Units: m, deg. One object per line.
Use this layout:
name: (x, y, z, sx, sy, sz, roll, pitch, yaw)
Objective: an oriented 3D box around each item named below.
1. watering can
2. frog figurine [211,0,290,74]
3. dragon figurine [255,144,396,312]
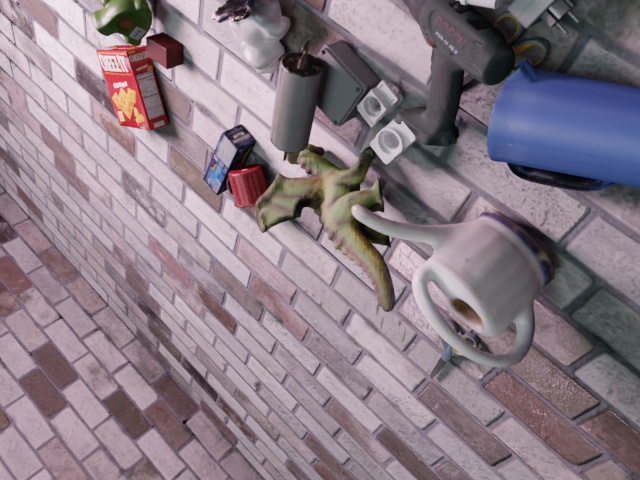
watering can: (0.227, 0.030, 0.821, 0.349, 0.227, 0.102, 51, 159, 6)
frog figurine: (-0.111, -0.397, 0.983, 0.137, 0.125, 0.157, 1, 155, 36)
dragon figurine: (0.003, -0.047, 0.943, 0.242, 0.421, 0.119, -5, 139, 6)
